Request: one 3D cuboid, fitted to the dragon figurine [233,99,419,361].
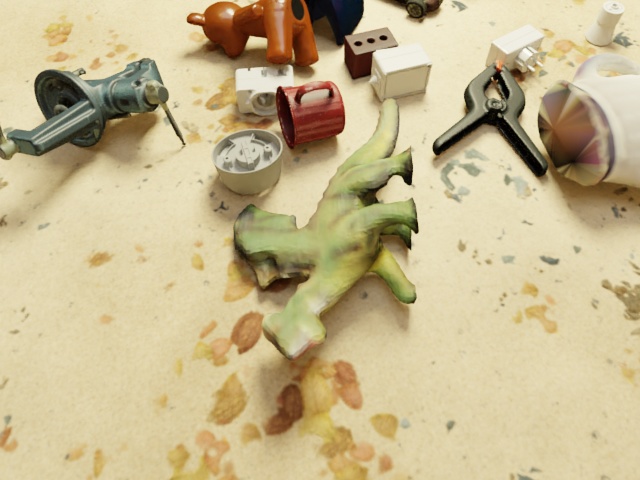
[{"bbox_3d":[0.002,-0.033,0.663,0.242,0.119,0.421,-5,49,7],"label":"dragon figurine"}]

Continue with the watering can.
[{"bbox_3d":[0.436,-0.120,0.699,0.225,0.102,0.354,-9,65,-14],"label":"watering can"}]
